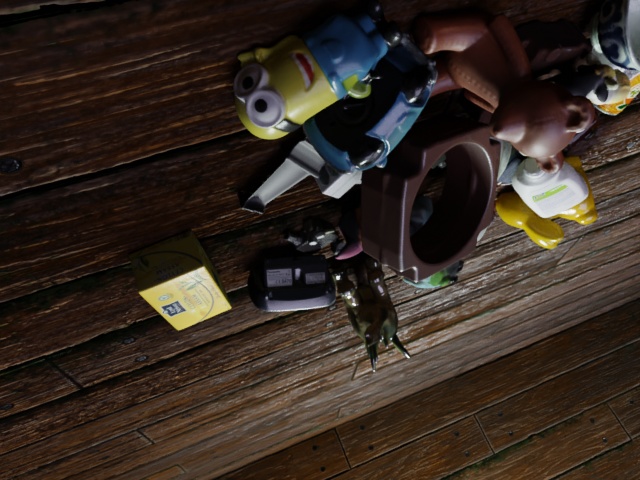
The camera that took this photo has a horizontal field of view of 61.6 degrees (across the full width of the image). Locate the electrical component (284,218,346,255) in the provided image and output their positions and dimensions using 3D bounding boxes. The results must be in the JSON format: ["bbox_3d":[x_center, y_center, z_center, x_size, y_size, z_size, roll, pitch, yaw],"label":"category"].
[{"bbox_3d":[-0.002,-0.002,0.883,0.078,0.045,0.102,-34,152,13],"label":"electrical component"}]

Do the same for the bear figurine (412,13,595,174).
[{"bbox_3d":[0.195,-0.161,0.605,0.132,0.196,0.120,-19,155,-11],"label":"bear figurine"}]

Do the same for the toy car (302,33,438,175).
[{"bbox_3d":[0.065,-0.154,0.622,0.161,0.109,0.103,-47,162,20],"label":"toy car"}]

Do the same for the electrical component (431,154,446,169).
[{"bbox_3d":[0.186,-0.140,0.822,0.063,0.021,0.094,-36,150,19],"label":"electrical component"}]

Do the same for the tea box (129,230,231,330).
[{"bbox_3d":[-0.204,0.065,0.807,0.098,0.068,0.169,-24,154,-5],"label":"tea box"}]

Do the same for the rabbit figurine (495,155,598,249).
[{"bbox_3d":[0.440,-0.065,1.060,0.173,0.162,0.121,-12,168,13],"label":"rabbit figurine"}]

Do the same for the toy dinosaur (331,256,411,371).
[{"bbox_3d":[0.097,0.137,1.048,0.105,0.198,0.471,-17,-174,6],"label":"toy dinosaur"}]

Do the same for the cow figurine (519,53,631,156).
[{"bbox_3d":[0.317,-0.185,0.686,0.167,0.068,0.098,-29,149,5],"label":"cow figurine"}]

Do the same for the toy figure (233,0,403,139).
[{"bbox_3d":[-0.005,-0.168,0.551,0.180,0.082,0.089,-31,150,5],"label":"toy figure"}]

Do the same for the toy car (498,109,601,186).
[{"bbox_3d":[0.397,-0.155,0.944,0.202,0.053,0.089,-40,153,24],"label":"toy car"}]

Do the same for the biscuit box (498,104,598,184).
[{"bbox_3d":[0.344,-0.177,0.849,0.063,0.059,0.202,1,144,-40],"label":"biscuit box"}]

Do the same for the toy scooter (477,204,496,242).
[{"bbox_3d":[0.277,-0.027,1.016,0.135,0.075,0.184,-37,177,15],"label":"toy scooter"}]

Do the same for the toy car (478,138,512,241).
[{"bbox_3d":[0.248,-0.091,0.855,0.073,0.056,0.201,0,115,-23],"label":"toy car"}]

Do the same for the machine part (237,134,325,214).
[{"bbox_3d":[-0.047,-0.085,0.708,0.139,0.039,0.084,-37,156,17],"label":"machine part"}]

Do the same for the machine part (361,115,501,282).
[{"bbox_3d":[0.151,-0.060,0.740,0.201,0.087,0.201,-24,124,-33],"label":"machine part"}]

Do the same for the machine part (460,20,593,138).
[{"bbox_3d":[0.284,-0.215,0.738,0.179,0.056,0.179,-20,153,-11],"label":"machine part"}]

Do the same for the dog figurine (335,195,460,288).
[{"bbox_3d":[0.121,0.009,0.875,0.108,0.191,0.219,-38,166,35],"label":"dog figurine"}]

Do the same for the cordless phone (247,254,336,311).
[{"bbox_3d":[-0.063,0.083,0.958,0.147,0.088,0.184,-3,171,-18],"label":"cordless phone"}]

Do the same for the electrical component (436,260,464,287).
[{"bbox_3d":[0.196,0.044,1.047,0.134,0.115,0.058,5,106,-44],"label":"electrical component"}]
